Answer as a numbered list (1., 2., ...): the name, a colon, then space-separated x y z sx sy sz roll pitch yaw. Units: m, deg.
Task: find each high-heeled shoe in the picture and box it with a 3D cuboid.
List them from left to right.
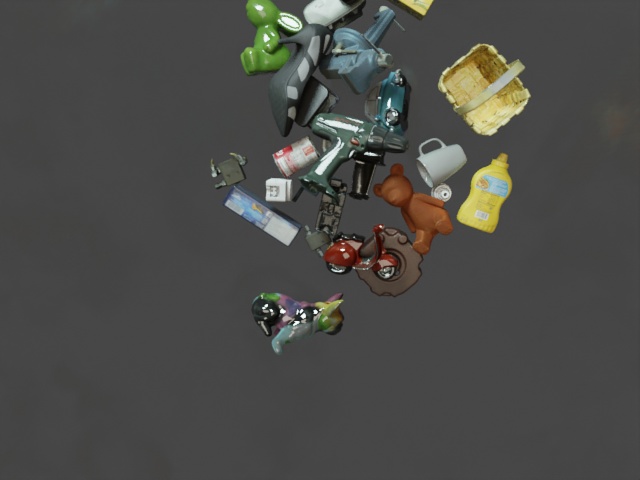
1. high-heeled shoe: -0.037 -0.368 1.245 0.145 0.086 0.248 -16 124 -30

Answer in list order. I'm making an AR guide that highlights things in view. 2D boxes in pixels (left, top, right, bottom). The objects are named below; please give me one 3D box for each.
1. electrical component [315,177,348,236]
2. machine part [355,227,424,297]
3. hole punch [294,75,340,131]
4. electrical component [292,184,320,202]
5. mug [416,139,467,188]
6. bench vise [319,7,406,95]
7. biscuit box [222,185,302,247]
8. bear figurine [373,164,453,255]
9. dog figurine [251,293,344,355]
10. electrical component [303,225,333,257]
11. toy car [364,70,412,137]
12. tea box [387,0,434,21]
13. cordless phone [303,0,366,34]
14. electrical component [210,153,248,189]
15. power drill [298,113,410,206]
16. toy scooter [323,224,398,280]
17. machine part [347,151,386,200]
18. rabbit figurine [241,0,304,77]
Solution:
1. electrical component: 0.028 -0.086 1.325 0.058 0.115 0.134 13 101 -3
2. machine part: 0.176 0.060 1.374 0.179 0.056 0.179 1 102 4
3. hole punch: -0.028 -0.337 1.304 0.116 0.092 0.142 46 110 18
4. electrical component: -0.019 -0.136 1.339 0.048 0.075 0.119 33 97 -2
5. mug: 0.294 -0.197 1.311 0.107 0.081 0.109 -28 94 -2
6. bench vise: 0.107 -0.446 1.227 0.128 0.224 0.240 41 74 -26
7. biscuit box: -0.146 -0.064 1.367 0.203 0.063 0.059 33 101 -3
8. bear figurine: 0.222 -0.081 1.309 0.196 0.132 0.120 40 123 -10
9. dog figurine: -0.044 0.183 1.388 0.219 0.108 0.191 -31 95 4
10. electrical component: -0.003 -0.004 1.389 0.063 0.021 0.094 -29 97 8
11. toy car: 0.158 -0.320 1.282 0.103 0.109 0.161 5 93 20
12. tea box: 0.192 -0.597 1.243 0.170 0.068 0.098 29 102 -1
13. cordless phone: 0.035 -0.529 1.207 0.147 0.184 0.088 -29 102 8
14. electrical component: -0.230 -0.177 1.359 0.102 0.045 0.078 -15 98 6
15. power drill: 0.062 -0.186 1.230 0.232 0.086 0.207 28 87 17
16. toy scooter: 0.101 0.020 1.302 0.184 0.075 0.135 7 111 8
17. machine part: 0.113 -0.166 1.332 0.084 0.039 0.138 17 90 13
18. rabbit figurine: -0.116 -0.480 1.256 0.159 0.121 0.170 -9 103 -2
